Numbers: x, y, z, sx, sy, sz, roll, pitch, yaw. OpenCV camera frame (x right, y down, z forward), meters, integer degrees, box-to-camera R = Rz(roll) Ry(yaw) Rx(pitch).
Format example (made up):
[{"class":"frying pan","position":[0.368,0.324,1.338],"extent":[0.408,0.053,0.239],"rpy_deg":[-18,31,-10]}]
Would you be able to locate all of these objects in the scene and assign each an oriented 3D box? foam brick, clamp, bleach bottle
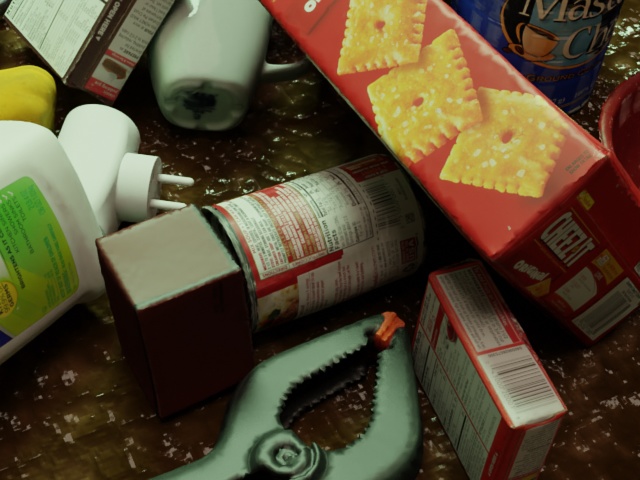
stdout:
[{"class":"foam brick","position":[-0.066,0.033,0.501],"extent":[0.053,0.078,0.051],"rpy_deg":[-22,47,-20]},{"class":"clamp","position":[-0.025,0.106,0.472],"extent":[0.165,0.036,0.209],"rpy_deg":[18,47,17]},{"class":"bleach bottle","position":[-0.192,0.047,0.436],"extent":[0.068,0.102,0.250],"rpy_deg":[3,33,31]}]

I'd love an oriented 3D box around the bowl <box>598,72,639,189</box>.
[{"class":"bowl","position":[0.228,-0.028,0.594],"extent":[0.162,0.055,0.162],"rpy_deg":[4,48,-4]}]

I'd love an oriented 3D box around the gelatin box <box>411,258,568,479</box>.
[{"class":"gelatin box","position":[0.075,0.065,0.492],"extent":[0.030,0.073,0.089],"rpy_deg":[-14,52,-15]}]

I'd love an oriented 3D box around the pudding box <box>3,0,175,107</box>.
[{"class":"pudding box","position":[-0.134,-0.142,0.625],"extent":[0.039,0.090,0.114],"rpy_deg":[23,15,-42]}]

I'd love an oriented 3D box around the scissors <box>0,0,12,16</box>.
[{"class":"scissors","position":[-0.283,-0.169,0.694],"extent":[0.201,0.016,0.096],"rpy_deg":[-15,65,-5]}]

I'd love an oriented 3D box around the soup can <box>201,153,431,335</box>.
[{"class":"soup can","position":[-0.004,0.001,0.543],"extent":[0.102,0.068,0.068],"rpy_deg":[-19,54,-21]}]

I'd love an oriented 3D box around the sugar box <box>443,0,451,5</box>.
[{"class":"sugar box","position":[0.053,-0.180,0.651],"extent":[0.048,0.093,0.175],"rpy_deg":[38,39,18]}]

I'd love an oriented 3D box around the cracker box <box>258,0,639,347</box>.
[{"class":"cracker box","position":[0.073,-0.060,0.536],"extent":[0.072,0.164,0.214],"rpy_deg":[-43,58,10]}]

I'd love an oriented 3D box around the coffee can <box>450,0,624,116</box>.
[{"class":"coffee can","position":[0.133,-0.156,0.640],"extent":[0.102,0.140,0.103],"rpy_deg":[3,50,-3]}]
